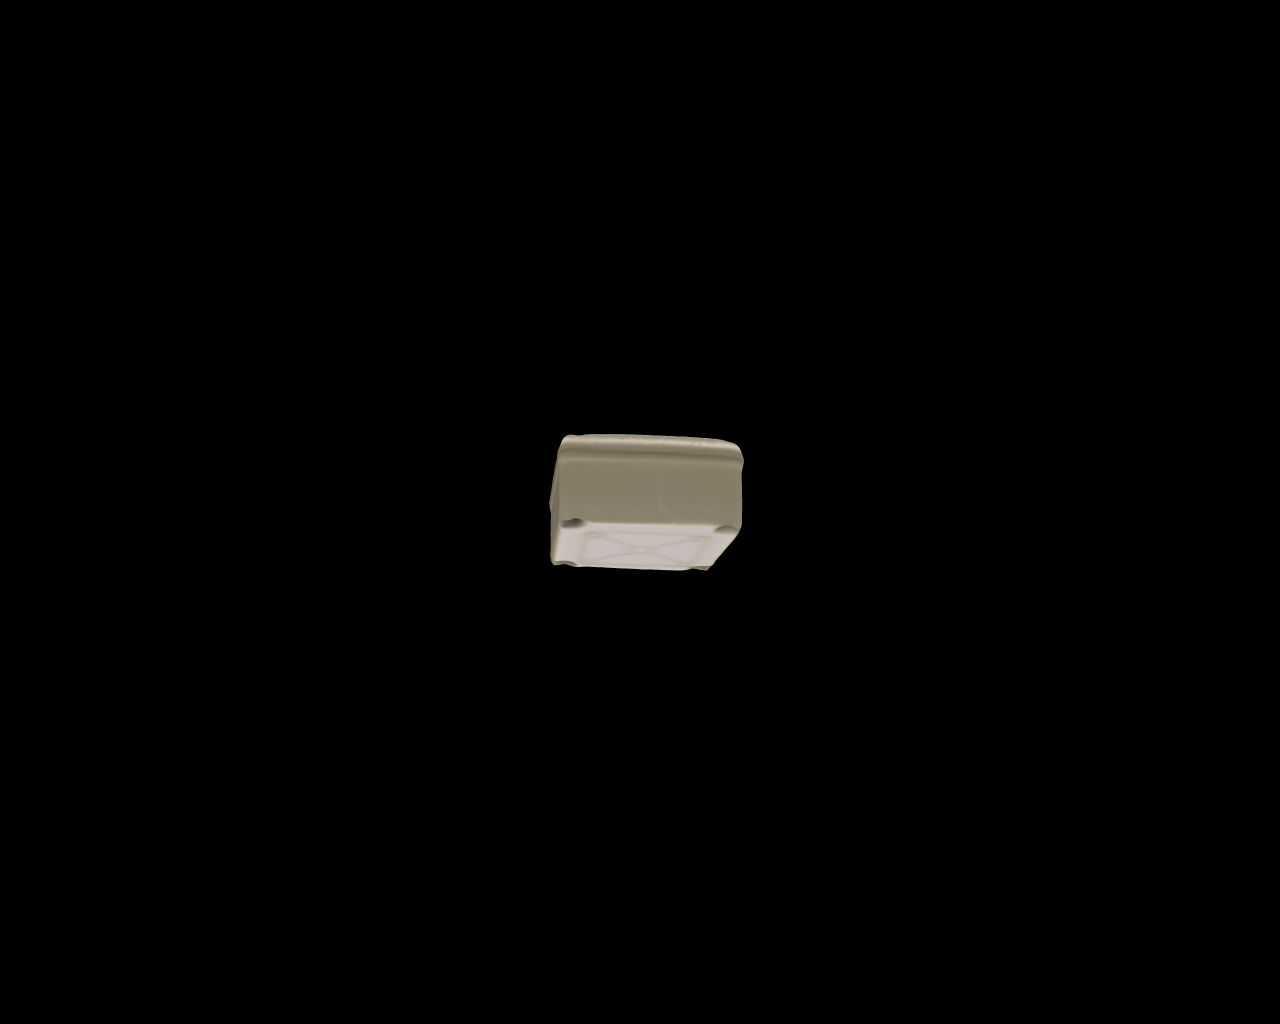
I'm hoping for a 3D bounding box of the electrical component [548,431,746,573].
[{"bbox_3d":[0.001,-0.003,0.650,0.109,0.056,0.108,2,-18,-7],"label":"electrical component"}]
